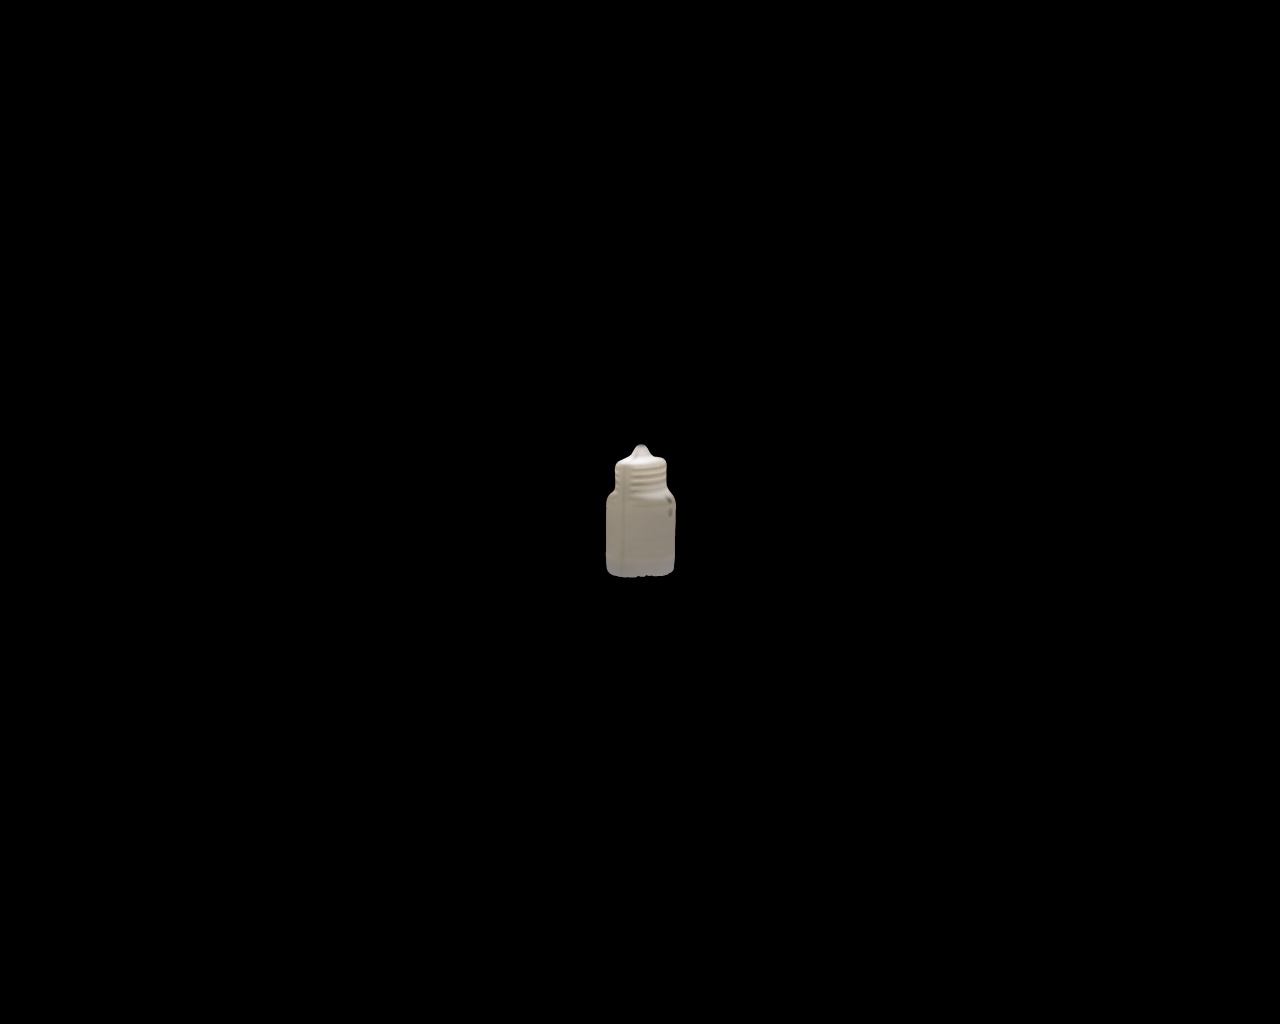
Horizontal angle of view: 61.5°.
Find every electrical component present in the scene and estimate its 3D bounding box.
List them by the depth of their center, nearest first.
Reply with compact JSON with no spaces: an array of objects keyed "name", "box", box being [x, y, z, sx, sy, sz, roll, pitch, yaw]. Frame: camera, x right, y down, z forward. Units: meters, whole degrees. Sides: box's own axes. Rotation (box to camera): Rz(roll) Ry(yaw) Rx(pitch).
[{"name":"electrical component","box":[0.001,-0.003,0.650,0.043,0.080,0.043,0,10,0]}]
